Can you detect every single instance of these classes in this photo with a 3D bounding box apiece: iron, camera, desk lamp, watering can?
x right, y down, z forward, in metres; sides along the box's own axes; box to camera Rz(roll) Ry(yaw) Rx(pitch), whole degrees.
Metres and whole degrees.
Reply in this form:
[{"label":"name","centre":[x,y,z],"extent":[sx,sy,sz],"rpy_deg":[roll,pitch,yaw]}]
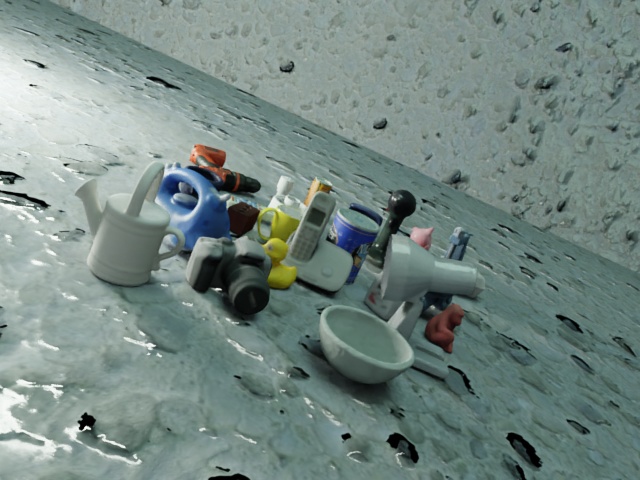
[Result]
[{"label":"iron","centre":[-0.267,-0.079,1.121],"extent":[0.257,0.141,0.119],"rpy_deg":[37,22,31]},{"label":"camera","centre":[-0.141,0.056,0.979],"extent":[0.143,0.101,0.136],"rpy_deg":[15,21,-27]},{"label":"desk lamp","centre":[0.183,0.113,1.059],"extent":[0.203,0.213,0.118],"rpy_deg":[24,19,-4]},{"label":"watering can","centre":[-0.293,-0.036,0.890],"extent":[0.173,0.194,0.100],"rpy_deg":[16,21,-25]}]

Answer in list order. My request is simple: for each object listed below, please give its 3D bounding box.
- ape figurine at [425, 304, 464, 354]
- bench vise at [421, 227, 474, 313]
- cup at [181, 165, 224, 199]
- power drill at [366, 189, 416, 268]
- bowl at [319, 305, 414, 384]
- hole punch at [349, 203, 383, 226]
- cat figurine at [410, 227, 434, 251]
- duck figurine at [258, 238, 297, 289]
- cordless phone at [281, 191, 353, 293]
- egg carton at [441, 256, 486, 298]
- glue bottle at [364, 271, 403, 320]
[{"label":"ape figurine","centre":[0.266,0.175,1.189],"extent":[0.076,0.092,0.078],"rpy_deg":[35,21,27]},{"label":"bench vise","centre":[0.286,0.059,1.326],"extent":[0.121,0.219,0.208],"rpy_deg":[28,19,10]},{"label":"cup","centre":[-0.269,-0.100,1.248],"extent":[0.092,0.095,0.117],"rpy_deg":[22,19,-8]},{"label":"power drill","centre":[0.184,-0.037,1.474],"extent":[0.075,0.208,0.230],"rpy_deg":[29,19,11]},{"label":"bowl","centre":[0.064,0.183,0.938],"extent":[0.167,0.075,0.167],"rpy_deg":[22,19,-8]},{"label":"hole punch","centre":[0.123,-0.060,1.643],"extent":[0.108,0.091,0.101],"rpy_deg":[27,19,5]},{"label":"cat figurine","centre":[0.281,0.016,1.594],"extent":[0.067,0.118,0.127],"rpy_deg":[22,19,-8]},{"label":"duck figurine","centre":[-0.088,0.040,1.113],"extent":[0.105,0.086,0.077],"rpy_deg":[20,19,-15]},{"label":"cordless phone","centre":[0.011,0.004,1.180],"extent":[0.147,0.185,0.094],"rpy_deg":[24,19,-3]},{"label":"egg carton","centre":[0.373,0.101,1.559],"extent":[0.151,0.069,0.107],"rpy_deg":[15,21,-27]},{"label":"glue bottle","centre":[0.156,0.077,1.186],"extent":[0.078,0.173,0.037],"rpy_deg":[38,23,34]}]
